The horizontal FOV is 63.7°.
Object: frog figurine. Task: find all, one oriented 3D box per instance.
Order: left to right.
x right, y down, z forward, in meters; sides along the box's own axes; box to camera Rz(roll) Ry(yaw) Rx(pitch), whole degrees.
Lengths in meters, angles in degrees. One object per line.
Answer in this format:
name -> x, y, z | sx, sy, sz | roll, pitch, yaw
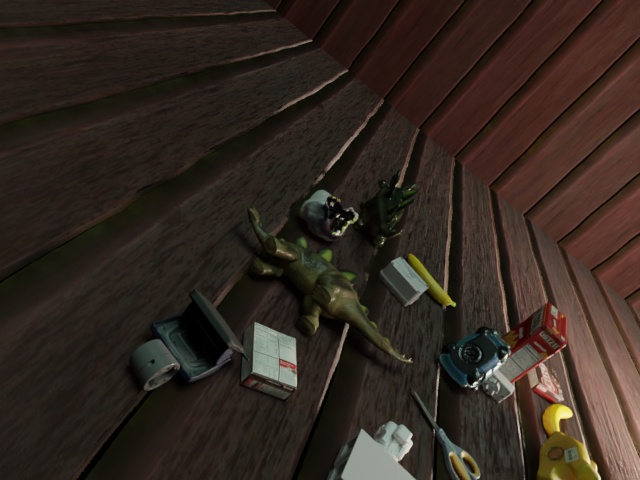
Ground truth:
frog figurine -> 0.004, -0.067, 1.324 | 0.137, 0.122, 0.160 | 7, 6, -35
